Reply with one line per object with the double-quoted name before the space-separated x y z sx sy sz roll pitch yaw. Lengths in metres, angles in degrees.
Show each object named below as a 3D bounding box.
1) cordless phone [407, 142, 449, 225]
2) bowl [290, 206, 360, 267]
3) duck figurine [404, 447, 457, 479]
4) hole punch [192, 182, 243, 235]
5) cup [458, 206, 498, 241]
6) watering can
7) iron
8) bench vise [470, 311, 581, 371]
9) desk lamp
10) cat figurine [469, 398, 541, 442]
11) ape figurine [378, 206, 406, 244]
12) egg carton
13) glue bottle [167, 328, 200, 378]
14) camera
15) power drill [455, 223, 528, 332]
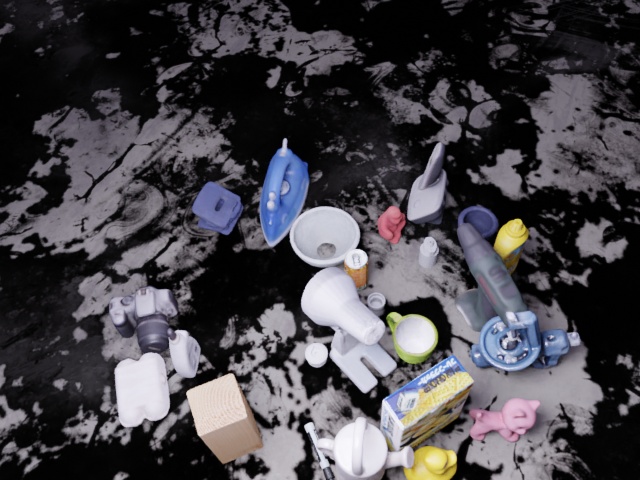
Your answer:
"cordless phone" 0.269 -0.137 1.398 0.094 0.185 0.147 7 57 9
"bowl" 0.013 0.005 1.387 0.167 0.075 0.167 -2 56 3
"duck figurine" 0.212 0.426 1.089 0.104 0.086 0.077 -11 56 -4
"hole punch" -0.257 -0.083 1.453 0.101 0.091 0.109 15 59 13
"cup" 0.370 -0.008 1.361 0.091 0.095 0.118 1 57 5
"watering can" 0.082 0.389 1.056 0.173 0.194 0.101 -11 56 -3
"iron" -0.102 -0.125 1.440 0.118 0.141 0.258 6 57 8
"bench vise" 0.418 0.186 1.154 0.207 0.220 0.121 -19 57 -9
"desk lamp" 0.065 0.180 1.184 0.118 0.214 0.202 -37 62 -19
"cat figurine" 0.361 0.345 1.113 0.127 0.118 0.067 -1 56 3
"ape figurine" 0.177 -0.047 1.400 0.078 0.092 0.076 -31 60 -16
"egg carton" -0.374 0.315 1.209 0.107 0.069 0.150 -16 57 -7
"glue bottle" -0.291 0.225 1.201 0.037 0.173 0.078 2 57 6
"camera" -0.393 0.182 1.280 0.143 0.101 0.136 -13 57 -5
"power drill" 0.349 0.100 1.222 0.076 0.208 0.229 -23 58 -11
